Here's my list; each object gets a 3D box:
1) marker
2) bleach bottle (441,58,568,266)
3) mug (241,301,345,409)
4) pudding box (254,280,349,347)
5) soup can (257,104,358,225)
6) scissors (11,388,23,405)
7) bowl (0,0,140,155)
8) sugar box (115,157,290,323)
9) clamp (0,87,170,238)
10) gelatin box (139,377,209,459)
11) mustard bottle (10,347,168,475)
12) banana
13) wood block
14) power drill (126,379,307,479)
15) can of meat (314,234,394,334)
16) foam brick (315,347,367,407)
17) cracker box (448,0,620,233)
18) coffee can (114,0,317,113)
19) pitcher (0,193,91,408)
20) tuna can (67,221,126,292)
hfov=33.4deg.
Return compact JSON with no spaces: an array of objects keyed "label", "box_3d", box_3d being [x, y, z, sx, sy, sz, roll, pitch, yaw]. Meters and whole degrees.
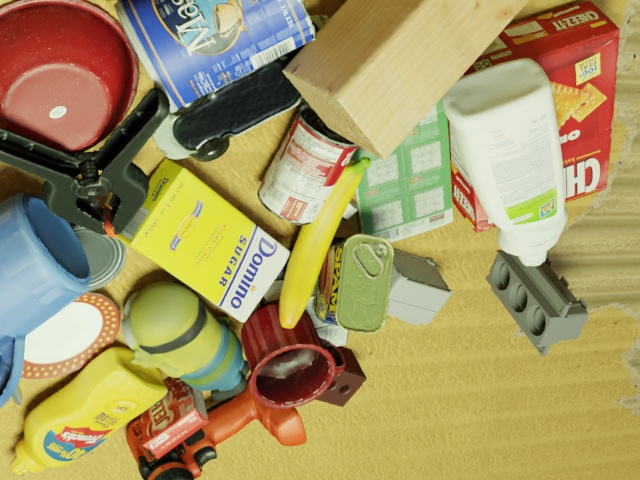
[{"label":"marker","box_3d":[-0.008,0.001,1.157,0.121,0.020,0.020,-44,132,15]},{"label":"bleach bottle","box_3d":[0.193,-0.060,1.069,0.102,0.068,0.251,-19,136,1]},{"label":"mug","box_3d":[-0.028,0.121,1.151,0.117,0.081,0.093,7,124,-24]},{"label":"pudding box","box_3d":[-0.019,0.084,1.210,0.113,0.039,0.090,-8,130,-21]},{"label":"soup can","box_3d":[-0.012,-0.074,1.057,0.068,0.068,0.102,11,123,-31]},{"label":"scissors","box_3d":[-0.321,0.095,1.097,0.096,0.016,0.201,-27,134,0]},{"label":"bowl","box_3d":[-0.231,-0.126,0.923,0.162,0.055,0.162,-12,132,-14]},{"label":"sugar box","box_3d":[-0.114,0.004,1.075,0.176,0.048,0.093,38,83,-40]},{"label":"clamp","box_3d":[-0.192,-0.062,0.928,0.164,0.036,0.210,-12,154,2]},{"label":"gelatin box","box_3d":[-0.166,0.191,1.197,0.073,0.089,0.030,-35,120,6]},{"label":"mustard bottle","box_3d":[-0.268,0.198,1.179,0.192,0.058,0.096,-38,146,10]},{"label":"banana","box_3d":[-0.002,-0.005,1.110,0.037,0.069,0.198,22,102,-5]},{"label":"wood block","box_3d":[0.079,-0.185,0.948,0.206,0.091,0.090,-48,133,-5]},{"label":"power drill","box_3d":[-0.113,0.236,1.209,0.187,0.185,0.057,-24,127,-16]},{"label":"can of meat","box_3d":[0.033,0.045,1.140,0.057,0.084,0.102,7,87,-19]},{"label":"foam brick","box_3d":[0.005,0.156,1.273,0.078,0.051,0.053,21,117,-36]},{"label":"cracker box","box_3d":[0.221,-0.124,1.117,0.164,0.072,0.214,-18,134,-8]},{"label":"coffee can","box_3d":[-0.088,-0.185,0.904,0.140,0.103,0.102,-27,134,-1]},{"label":"pitcher","box_3d":[-0.328,0.072,0.966,0.243,0.145,0.149,-32,121,8]},{"label":"tuna can","box_3d":[-0.236,0.009,1.050,0.086,0.034,0.086,-13,132,-15]}]
